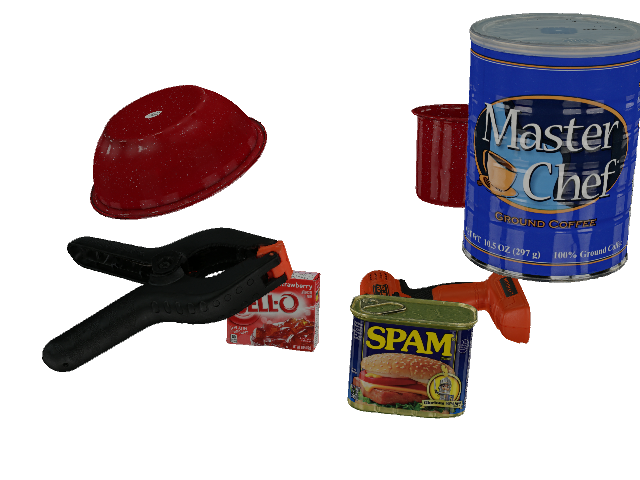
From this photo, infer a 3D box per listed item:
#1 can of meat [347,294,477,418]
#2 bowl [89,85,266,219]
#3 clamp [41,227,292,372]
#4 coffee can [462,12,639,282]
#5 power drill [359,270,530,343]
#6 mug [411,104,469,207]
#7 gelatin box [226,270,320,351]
[{"bbox_3d":[0.073,0.094,0.866,0.102,0.084,0.057,5,14,6],"label":"can of meat"},{"bbox_3d":[-0.129,-0.085,0.898,0.162,0.055,0.162,-16,31,10],"label":"bowl"},{"bbox_3d":[-0.107,0.036,0.717,0.172,0.120,0.039,-7,-43,16],"label":"clamp"},{"bbox_3d":[0.139,-0.059,0.644,0.103,0.140,0.103,-1,21,0],"label":"coffee can"},{"bbox_3d":[0.138,0.086,1.211,0.187,0.057,0.184,-2,27,-1],"label":"power drill"},{"bbox_3d":[0.140,-0.076,0.965,0.117,0.081,0.093,4,15,13],"label":"mug"},{"bbox_3d":[-0.046,0.065,1.029,0.089,0.073,0.030,5,16,11],"label":"gelatin box"}]
